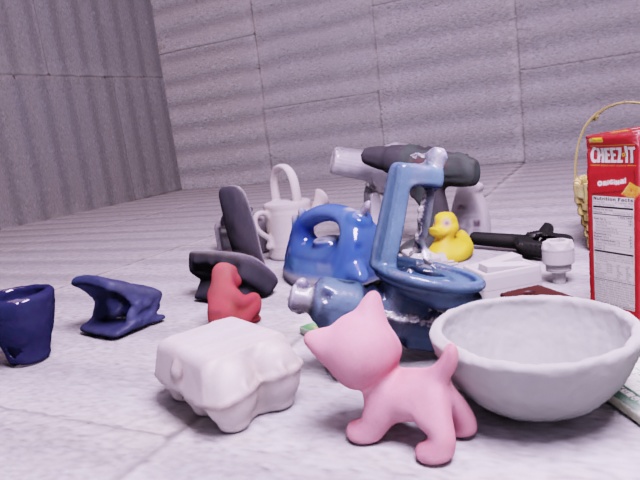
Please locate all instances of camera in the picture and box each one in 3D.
[{"bbox_3d":[-0.156,-0.031,1.338,0.142,0.101,0.137,1,13,35],"label":"camera"}]

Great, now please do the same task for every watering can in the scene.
[{"bbox_3d":[-0.062,-0.063,1.195,0.100,0.194,0.173,1,13,35],"label":"watering can"}]

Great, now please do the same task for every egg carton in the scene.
[{"bbox_3d":[-0.093,0.125,0.555,0.107,0.069,0.149,-16,14,-38],"label":"egg carton"}]

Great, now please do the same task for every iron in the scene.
[{"bbox_3d":[0.009,0.003,0.939,0.119,0.141,0.257,-16,14,-39],"label":"iron"}]

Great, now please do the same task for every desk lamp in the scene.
[{"bbox_3d":[0.105,-0.099,1.221,0.203,0.214,0.117,-9,11,-10],"label":"desk lamp"}]

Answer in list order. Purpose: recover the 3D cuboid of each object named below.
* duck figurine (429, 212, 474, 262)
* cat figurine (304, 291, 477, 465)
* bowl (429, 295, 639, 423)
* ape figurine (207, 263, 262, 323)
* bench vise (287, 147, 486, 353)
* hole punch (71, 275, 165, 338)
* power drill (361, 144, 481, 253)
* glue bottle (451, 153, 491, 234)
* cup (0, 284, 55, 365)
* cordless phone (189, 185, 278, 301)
[{"bbox_3d":[0.227,-0.008,1.011,0.105,0.086,0.077,-17,14,-42],"label":"duck figurine"},{"bbox_3d":[0.054,0.101,0.457,0.127,0.118,0.067,1,13,35],"label":"cat figurine"},{"bbox_3d":[0.178,0.104,0.479,0.167,0.075,0.167,-7,11,2],"label":"bowl"},{"bbox_3d":[-0.124,0.075,0.780,0.077,0.092,0.076,2,14,40],"label":"ape figurine"},{"bbox_3d":[0.075,0.024,0.575,0.208,0.220,0.121,-11,12,-22],"label":"bench vise"},{"bbox_3d":[-0.295,0.085,0.840,0.108,0.091,0.101,1,13,36],"label":"hole punch"},{"bbox_3d":[0.190,-0.082,1.090,0.228,0.208,0.076,-1,12,28],"label":"power drill"},{"bbox_3d":[0.294,-0.084,1.132,0.077,0.173,0.037,1,14,37],"label":"glue bottle"},{"bbox_3d":[-0.393,0.116,0.732,0.118,0.095,0.091,-16,14,-40],"label":"cup"},{"bbox_3d":[-0.150,0.004,0.920,0.147,0.185,0.094,1,13,35],"label":"cordless phone"}]
